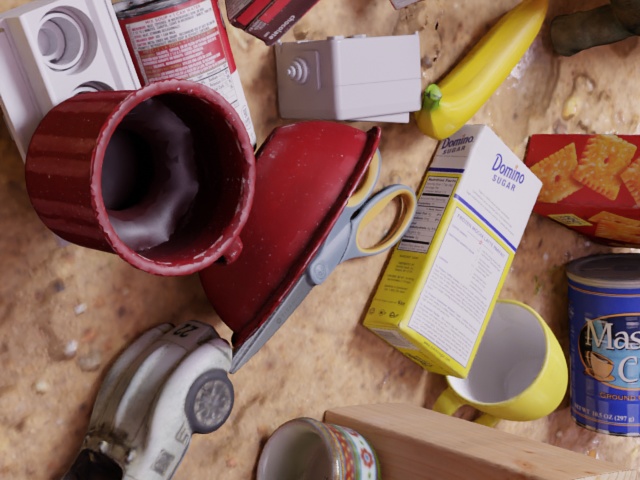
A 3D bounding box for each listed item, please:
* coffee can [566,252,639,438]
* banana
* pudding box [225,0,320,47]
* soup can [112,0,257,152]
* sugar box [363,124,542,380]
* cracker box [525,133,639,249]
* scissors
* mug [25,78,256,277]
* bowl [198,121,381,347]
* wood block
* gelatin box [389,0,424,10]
[{"bbox_3d":[0.273,0.091,0.948,0.102,0.103,0.140,-14,106,-40],"label":"coffee can"},{"bbox_3d":[0.119,-0.124,0.807,0.037,0.070,0.197,43,47,1],"label":"banana"},{"bbox_3d":[-0.019,-0.184,0.625,0.039,0.090,0.113,21,45,-40],"label":"pudding box"},{"bbox_3d":[-0.081,-0.094,0.627,0.068,0.069,0.102,-30,116,-35],"label":"soup can"},{"bbox_3d":[0.105,0.008,0.826,0.093,0.048,0.176,38,67,-39],"label":"sugar box"},{"bbox_3d":[0.298,-0.032,0.879,0.163,0.214,0.072,19,82,-42],"label":"cracker box"},{"bbox_3d":[-0.005,0.001,0.745,0.201,0.016,0.096,-34,116,-34],"label":"scissors"},{"bbox_3d":[-0.085,-0.026,0.535,0.117,0.082,0.093,43,68,-37],"label":"mug"},{"bbox_3d":[-0.030,-0.016,0.652,0.055,0.162,0.162,34,70,-7],"label":"bowl"},{"bbox_3d":[0.101,0.179,0.735,0.090,0.207,0.091,4,93,-43],"label":"wood block"},{"bbox_3d":[0.051,-0.217,0.737,0.089,0.030,0.073,53,38,-34],"label":"gelatin box"}]
